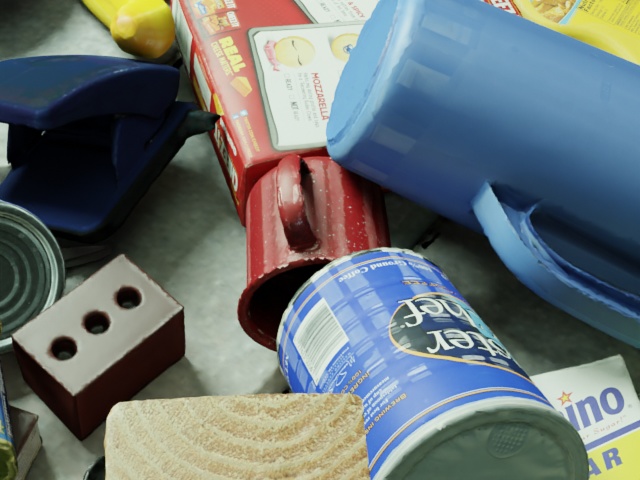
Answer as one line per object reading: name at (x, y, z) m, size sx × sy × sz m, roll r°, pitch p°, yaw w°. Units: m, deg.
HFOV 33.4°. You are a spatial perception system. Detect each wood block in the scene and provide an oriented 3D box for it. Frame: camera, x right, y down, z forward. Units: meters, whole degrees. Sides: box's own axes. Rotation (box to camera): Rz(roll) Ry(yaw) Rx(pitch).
wood block at (-0.034, 0.148, 0.428) m, size 0.090 × 0.206 × 0.091 m, roll -1°, pitch 56°, yaw -7°

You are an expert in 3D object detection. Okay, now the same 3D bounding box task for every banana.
banana at (-0.129, -0.148, 0.689) m, size 0.069 × 0.037 × 0.198 m, roll 13°, pitch 18°, yaw -34°

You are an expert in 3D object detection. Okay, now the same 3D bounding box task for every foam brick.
foam brick at (-0.118, 0.057, 0.576) m, size 0.053 × 0.051 × 0.078 m, roll 39°, pitch 61°, yaw 20°

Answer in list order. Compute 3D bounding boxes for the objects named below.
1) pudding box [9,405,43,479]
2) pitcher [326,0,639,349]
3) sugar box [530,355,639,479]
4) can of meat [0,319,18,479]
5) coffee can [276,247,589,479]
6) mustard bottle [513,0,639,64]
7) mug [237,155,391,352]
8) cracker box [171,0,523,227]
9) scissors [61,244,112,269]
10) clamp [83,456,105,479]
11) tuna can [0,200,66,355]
pudding box at (-0.203, 0.125, 0.528) m, size 0.090 × 0.039 × 0.113 m, roll 17°, pitch 55°, yaw 6°
pitcher at (0.129, -0.040, 0.578) m, size 0.242 × 0.149 × 0.145 m, roll 22°, pitch 95°, yaw -12°
sugar box at (0.130, 0.146, 0.517) m, size 0.093 × 0.048 × 0.176 m, roll -16°, pitch 50°, yaw 6°
can of meat at (-0.198, 0.080, 0.504) m, size 0.102 × 0.057 × 0.084 m, roll -11°, pitch 58°, yaw -14°
coffee can at (0.047, 0.080, 0.504) m, size 0.102 × 0.103 × 0.140 m, roll -12°, pitch 30°, yaw -13°
mustard bottle at (0.181, -0.160, 0.751) m, size 0.192 × 0.058 × 0.096 m, roll 30°, pitch 57°, yaw 14°
mug at (-0.004, 0.001, 0.592) m, size 0.093 × 0.117 × 0.081 m, roll -13°, pitch 50°, yaw 11°
cracker box at (0.026, -0.111, 0.695) m, size 0.213 × 0.072 × 0.164 m, roll -14°, pitch 59°, yaw -16°
scissors at (-0.218, 0.042, 0.593) m, size 0.201 × 0.016 × 0.096 m, roll 5°, pitch 80°, yaw -22°
clamp at (-0.121, 0.171, 0.464) m, size 0.039 × 0.120 × 0.171 m, roll -21°, pitch 63°, yaw 27°
tuna can at (-0.182, 0.020, 0.576) m, size 0.086 × 0.034 × 0.086 m, roll -2°, pitch 94°, yaw -28°
